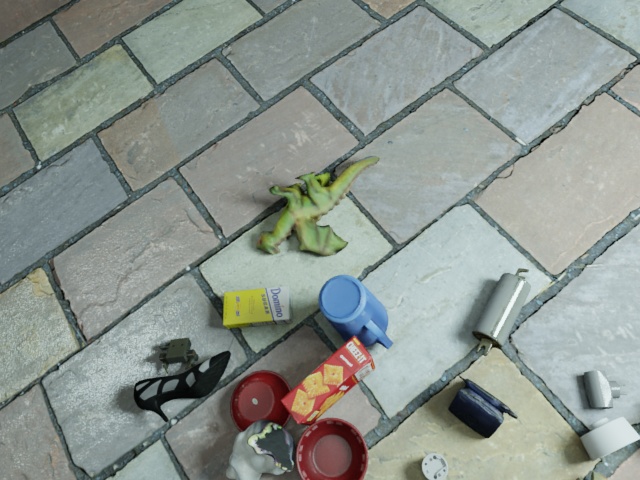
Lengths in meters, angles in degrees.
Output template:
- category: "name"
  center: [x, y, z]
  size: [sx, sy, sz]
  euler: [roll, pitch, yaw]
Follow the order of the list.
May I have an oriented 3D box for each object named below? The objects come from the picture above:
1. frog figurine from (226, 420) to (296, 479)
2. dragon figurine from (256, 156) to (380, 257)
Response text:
- category: "frog figurine"
  center: [-0.137, 0.489, 1.169]
  size: [0.136, 0.156, 0.126]
  euler: [25, 39, -18]
- category: "dragon figurine"
  center: [0.004, -0.072, 1.436]
  size: [0.410, 0.121, 0.245]
  euler: [-19, 80, 3]
